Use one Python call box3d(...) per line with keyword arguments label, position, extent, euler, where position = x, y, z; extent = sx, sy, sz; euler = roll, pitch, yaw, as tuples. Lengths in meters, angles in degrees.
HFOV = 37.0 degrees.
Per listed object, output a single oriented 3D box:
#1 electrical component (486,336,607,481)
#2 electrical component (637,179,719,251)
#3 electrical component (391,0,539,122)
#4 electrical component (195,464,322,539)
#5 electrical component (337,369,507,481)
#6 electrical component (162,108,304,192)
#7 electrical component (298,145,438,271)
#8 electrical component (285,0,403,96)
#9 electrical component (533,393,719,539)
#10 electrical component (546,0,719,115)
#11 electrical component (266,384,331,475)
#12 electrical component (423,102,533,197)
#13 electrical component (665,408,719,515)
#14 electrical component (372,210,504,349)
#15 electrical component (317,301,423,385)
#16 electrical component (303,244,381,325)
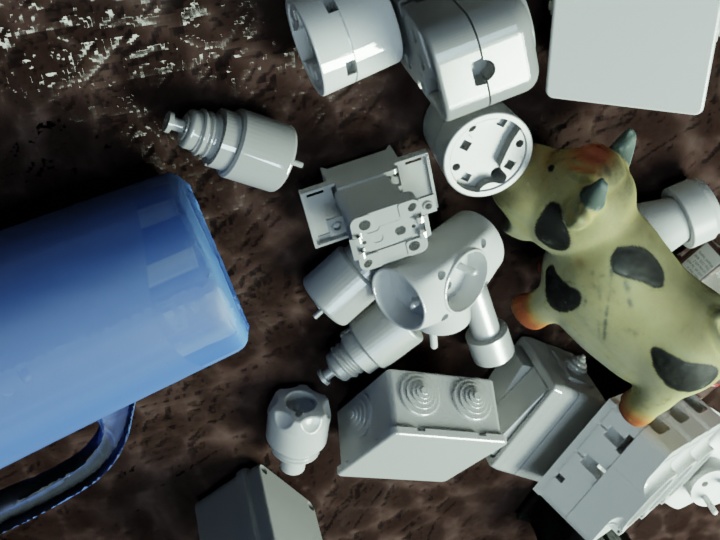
box3d(label="electrical component", position=(0.126, 0.094, 0.773), extent=(0.061, 0.061, 0.096), euler=(21, 115, -30))
box3d(label="electrical component", position=(0.209, -0.032, 0.722), extent=(0.055, 0.045, 0.045), euler=(-23, 128, -3))
box3d(label="electrical component", position=(0.054, -0.127, 0.569), extent=(0.059, 0.095, 0.053), euler=(-21, 128, -4))
box3d(label="electrical component", position=(-0.065, 0.202, 0.752), extent=(0.057, 0.113, 0.078), euler=(-35, 128, 11))
box3d(label="electrical component", position=(0.039, 0.108, 0.742), extent=(0.100, 0.048, 0.099), euler=(8, 149, -25))
box3d(label="electrical component", position=(-0.072, -0.071, 0.601), extent=(0.078, 0.040, 0.040), euler=(16, 118, -27))
box3d(label="electrical component", position=(0.009, -0.036, 0.639), extent=(0.081, 0.063, 0.042), euler=(-19, 127, -5))
box3d(label="electrical component", position=(-0.008, -0.127, 0.575), extent=(0.047, 0.055, 0.055), euler=(-22, 128, -8))
box3d(label="electrical component", position=(0.203, 0.137, 0.785), extent=(0.089, 0.062, 0.150), euler=(-55, 155, 21))
box3d(label="electrical component", position=(0.155, -0.141, 0.602), extent=(0.100, 0.048, 0.099), euler=(10, 127, 15))
box3d(label="electrical component", position=(-0.044, 0.113, 0.740), extent=(0.043, 0.043, 0.062), euler=(-3, 126, -17))
box3d(label="electrical component", position=(0.068, -0.079, 0.639), extent=(0.055, 0.047, 0.055), euler=(-9, 126, -13))
box3d(label="electrical component", position=(0.274, 0.162, 0.861), extent=(0.044, 0.079, 0.077), euler=(30, 110, -25))
box3d(label="electrical component", position=(0.051, 0.014, 0.672), extent=(0.077, 0.044, 0.079), euler=(-35, 135, -33))
box3d(label="electrical component", position=(0.005, 0.049, 0.713), extent=(0.078, 0.040, 0.040), euler=(-38, 127, 9))
box3d(label="electrical component", position=(0.000, 0.000, 0.676), extent=(0.078, 0.040, 0.040), euler=(-42, 127, 10))
